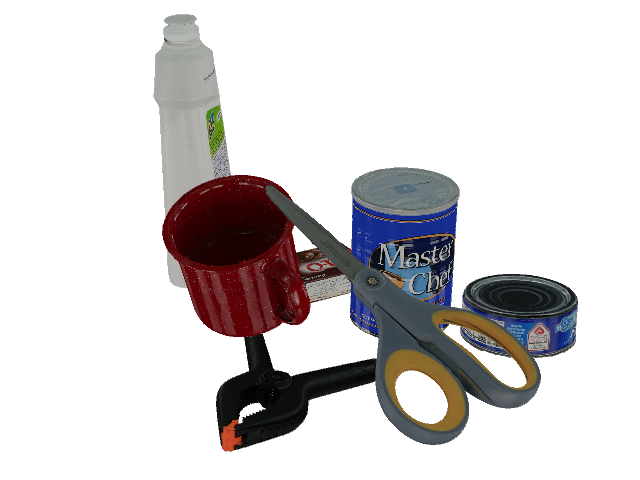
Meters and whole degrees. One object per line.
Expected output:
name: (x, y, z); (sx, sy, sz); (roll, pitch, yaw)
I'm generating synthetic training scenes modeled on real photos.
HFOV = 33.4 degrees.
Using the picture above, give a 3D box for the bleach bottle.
bleach bottle: (-0.116, -0.085, 0.984); (0.068, 0.251, 0.102); (0, 29, 4)

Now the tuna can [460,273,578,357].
tuna can: (0.148, 0.055, 0.795); (0.086, 0.034, 0.086); (0, 19, 0)

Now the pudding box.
pudding box: (0.004, 0.044, 1.456); (0.113, 0.039, 0.090); (-15, 27, -26)

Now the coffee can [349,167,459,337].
coffee can: (0.080, 0.012, 1.043); (0.103, 0.140, 0.103); (0, 26, 0)

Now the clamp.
clamp: (-0.036, 0.155, 1.106); (0.165, 0.036, 0.209); (11, 26, 15)

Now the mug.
mug: (-0.049, 0.019, 0.751); (0.117, 0.081, 0.093); (31, 58, 34)

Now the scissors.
scissors: (0.024, 0.041, 0.589); (0.202, 0.016, 0.096); (30, 52, 19)
